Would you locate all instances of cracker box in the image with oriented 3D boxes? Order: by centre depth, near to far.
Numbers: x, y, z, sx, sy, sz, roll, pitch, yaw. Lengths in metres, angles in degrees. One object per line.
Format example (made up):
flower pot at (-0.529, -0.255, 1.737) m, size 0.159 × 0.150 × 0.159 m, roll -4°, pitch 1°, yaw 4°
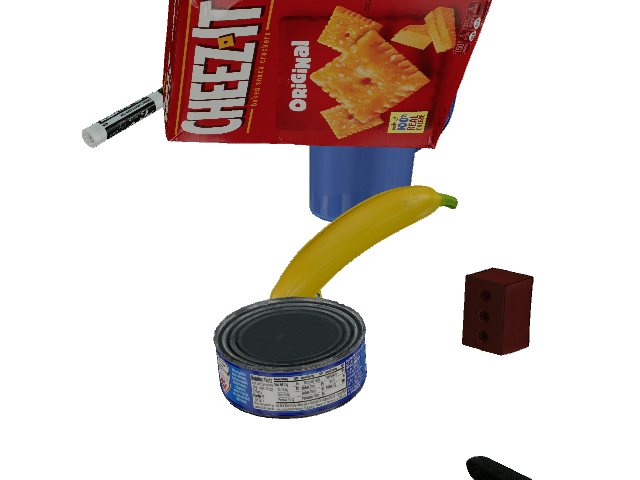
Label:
cracker box at (-0.001, -0.141, 0.770) m, size 0.213 × 0.072 × 0.164 m, roll 0°, pitch -35°, yaw -12°

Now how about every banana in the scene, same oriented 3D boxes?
banana at (0.028, 0.006, 0.919) m, size 0.198 × 0.037 × 0.069 m, roll -32°, pitch -48°, yaw 4°

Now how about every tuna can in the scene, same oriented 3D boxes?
tuna can at (-0.016, 0.065, 0.605) m, size 0.086 × 0.034 × 0.086 m, roll -3°, pitch 23°, yaw 1°

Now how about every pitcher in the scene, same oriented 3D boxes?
pitcher at (0.058, -0.143, 1.153) m, size 0.149 × 0.243 × 0.144 m, roll 8°, pitch 11°, yaw 25°

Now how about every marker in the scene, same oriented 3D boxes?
marker at (-0.176, -0.122, 1.015) m, size 0.020 × 0.020 × 0.120 m, roll 0°, pitch 29°, yaw 44°

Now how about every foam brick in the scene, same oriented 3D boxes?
foam brick at (0.183, 0.073, 1.104) m, size 0.053 × 0.078 × 0.051 m, roll 13°, pitch 19°, yaw 42°

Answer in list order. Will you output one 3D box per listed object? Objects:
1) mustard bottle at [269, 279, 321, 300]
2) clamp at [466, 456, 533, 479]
mustard bottle at (-0.023, 0.091, 1.118) m, size 0.058 × 0.096 × 0.191 m, roll -2°, pitch 27°, yaw -5°
clamp at (0.200, 0.240, 0.848) m, size 0.210 × 0.036 × 0.164 m, roll 0°, pitch 33°, yaw 24°
